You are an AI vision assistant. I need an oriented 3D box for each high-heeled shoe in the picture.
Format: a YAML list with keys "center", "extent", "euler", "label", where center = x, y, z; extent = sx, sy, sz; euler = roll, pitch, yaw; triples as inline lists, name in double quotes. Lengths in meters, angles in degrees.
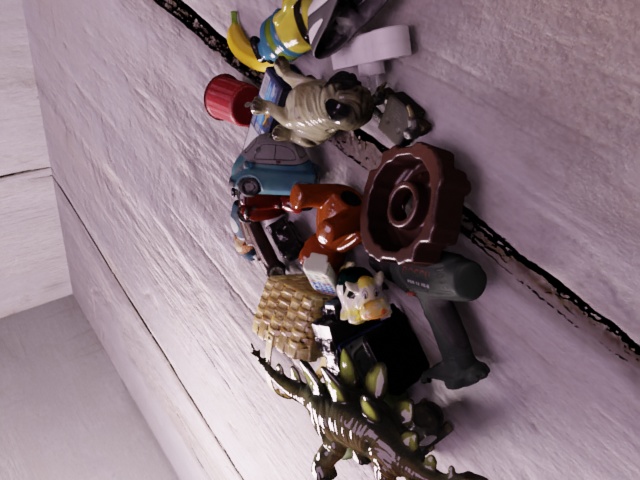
- center: [0.067, -0.308, 0.660]
  extent: [0.249, 0.086, 0.145]
  euler: [14, 88, 58]
  label: "high-heeled shoe"

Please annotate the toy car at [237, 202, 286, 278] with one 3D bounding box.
- center: [-0.125, 0.006, 1.119]
  extent: [0.202, 0.053, 0.089]
  euler: [63, -178, -6]
  label: "toy car"

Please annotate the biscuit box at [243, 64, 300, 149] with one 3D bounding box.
- center: [-0.084, -0.219, 0.979]
  extent: [0.059, 0.063, 0.202]
  euler: [54, 142, 22]
  label: "biscuit box"

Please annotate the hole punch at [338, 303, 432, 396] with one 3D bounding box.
- center: [0.105, 0.193, 0.883]
  extent: [0.092, 0.116, 0.142]
  euler: [-37, 78, 47]
  label: "hole punch"

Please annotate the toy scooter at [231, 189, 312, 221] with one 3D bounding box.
- center: [-0.111, -0.082, 1.024]
  extent: [0.184, 0.135, 0.075]
  euler: [29, 131, 45]
  label: "toy scooter"

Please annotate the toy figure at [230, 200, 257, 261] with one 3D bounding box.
- center: [-0.170, -0.017, 1.211]
  extent: [0.064, 0.058, 0.154]
  euler: [-91, 1, -60]
  label: "toy figure"

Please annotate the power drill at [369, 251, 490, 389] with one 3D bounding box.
- center: [0.166, 0.107, 0.800]
  extent: [0.232, 0.086, 0.207]
  euler: [-10, 92, 64]
  label: "power drill"

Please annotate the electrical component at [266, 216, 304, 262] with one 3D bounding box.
- center: [-0.060, 0.004, 1.067]
  extent: [0.075, 0.048, 0.119]
  euler: [61, -175, 17]
  label: "electrical component"

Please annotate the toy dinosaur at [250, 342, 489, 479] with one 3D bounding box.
- center: [0.041, 0.275, 0.840]
  extent: [0.472, 0.105, 0.198]
  euler: [6, 106, 44]
  label: "toy dinosaur"

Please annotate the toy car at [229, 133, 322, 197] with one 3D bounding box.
- center: [-0.078, -0.133, 0.932]
  extent: [0.162, 0.109, 0.102]
  euler: [4, 116, 5]
  label: "toy car"

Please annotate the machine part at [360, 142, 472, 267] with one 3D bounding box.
- center: [0.125, -0.047, 0.737]
  extent: [0.179, 0.056, 0.179]
  euler: [-23, 62, 54]
  label: "machine part"

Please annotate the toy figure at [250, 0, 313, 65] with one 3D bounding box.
- center: [-0.035, -0.328, 0.842]
  extent: [0.180, 0.082, 0.089]
  euler: [-20, 110, 48]
  label: "toy figure"

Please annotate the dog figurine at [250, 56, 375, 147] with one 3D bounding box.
- center: [0.016, -0.184, 0.811]
  extent: [0.191, 0.172, 0.121]
  euler: [26, 96, 35]
  label: "dog figurine"

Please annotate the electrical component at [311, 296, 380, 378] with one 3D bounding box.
- center: [0.050, 0.163, 0.947]
  extent: [0.058, 0.115, 0.134]
  euler: [-3, 107, 52]
  label: "electrical component"

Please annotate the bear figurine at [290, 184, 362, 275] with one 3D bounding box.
- center: [0.002, -0.003, 0.920]
  extent: [0.120, 0.132, 0.195]
  euler: [54, 137, 24]
  label: "bear figurine"

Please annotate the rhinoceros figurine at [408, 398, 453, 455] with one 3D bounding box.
- center: [0.154, 0.319, 0.891]
  extent: [0.073, 0.112, 0.190]
  euler: [52, 150, 28]
  label: "rhinoceros figurine"

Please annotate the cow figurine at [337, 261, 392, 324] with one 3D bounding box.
- center: [0.067, 0.078, 0.836]
  extent: [0.167, 0.068, 0.098]
  euler: [150, 108, -79]
  label: "cow figurine"

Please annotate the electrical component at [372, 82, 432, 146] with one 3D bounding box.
- center: [0.107, -0.174, 0.754]
  extent: [0.102, 0.045, 0.078]
  euler: [54, 142, 21]
  label: "electrical component"

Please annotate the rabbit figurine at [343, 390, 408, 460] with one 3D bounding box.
- center: [0.091, 0.293, 0.991]
  extent: [0.170, 0.121, 0.159]
  euler: [-46, 61, 34]
  label: "rabbit figurine"
